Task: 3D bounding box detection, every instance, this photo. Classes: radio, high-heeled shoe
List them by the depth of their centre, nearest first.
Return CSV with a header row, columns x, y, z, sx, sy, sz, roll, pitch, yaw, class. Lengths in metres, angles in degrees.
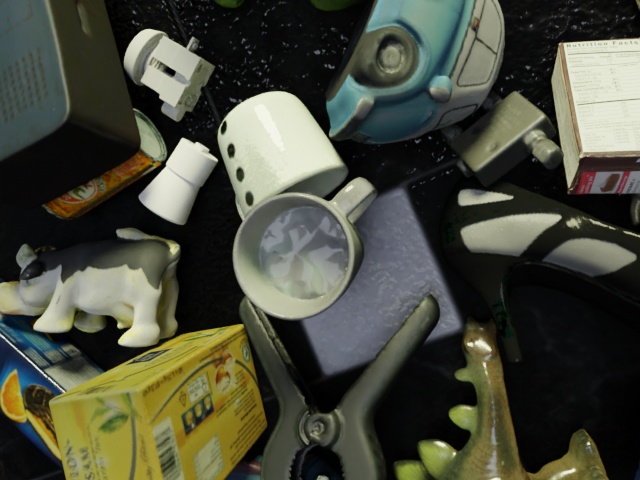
x,y,z,sx,sy,sz,roll,pitch,yaw,class
0.199,-0.005,0.334,0.249,0.086,0.145,-16,61,25,high-heeled shoe
-0.238,-0.146,0.430,0.131,0.073,0.229,-26,69,16,radio

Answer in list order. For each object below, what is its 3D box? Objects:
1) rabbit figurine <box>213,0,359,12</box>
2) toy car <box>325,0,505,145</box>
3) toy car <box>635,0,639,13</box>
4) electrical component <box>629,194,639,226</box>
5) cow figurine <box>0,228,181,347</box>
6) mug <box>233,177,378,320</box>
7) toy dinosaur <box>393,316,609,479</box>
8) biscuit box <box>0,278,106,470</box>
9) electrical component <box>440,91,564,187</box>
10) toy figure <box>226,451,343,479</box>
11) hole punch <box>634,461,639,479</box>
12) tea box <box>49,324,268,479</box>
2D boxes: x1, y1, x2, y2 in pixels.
x,y,z,sx,sy,sz,roll,pitch,yaw,class
-0.015,-0.223,0.378,0.159,0.121,0.170,-44,67,-9,rabbit figurine
0.073,-0.132,0.375,0.103,0.109,0.161,24,85,-12,toy car
0.222,-0.220,0.338,0.074,0.056,0.201,-21,81,15,toy car
0.252,-0.015,0.358,0.078,0.045,0.102,-31,86,16,electrical component
-0.203,0.033,0.465,0.167,0.068,0.098,7,90,10,cow figurine
-0.001,-0.001,0.392,0.081,0.107,0.109,38,97,8,mug
0.121,0.292,0.387,0.199,0.105,0.471,-7,83,22,toy dinosaur
-0.264,0.119,0.491,0.203,0.059,0.062,37,101,9,biscuit box
0.123,-0.068,0.372,0.063,0.021,0.094,-40,40,14,electrical component
-0.046,0.201,0.442,0.155,0.064,0.058,-6,55,10,toy figure
0.231,0.135,0.277,0.116,0.092,0.142,20,85,39,hole punch
-0.104,0.129,0.395,0.068,0.169,0.098,-12,89,13,tea box
